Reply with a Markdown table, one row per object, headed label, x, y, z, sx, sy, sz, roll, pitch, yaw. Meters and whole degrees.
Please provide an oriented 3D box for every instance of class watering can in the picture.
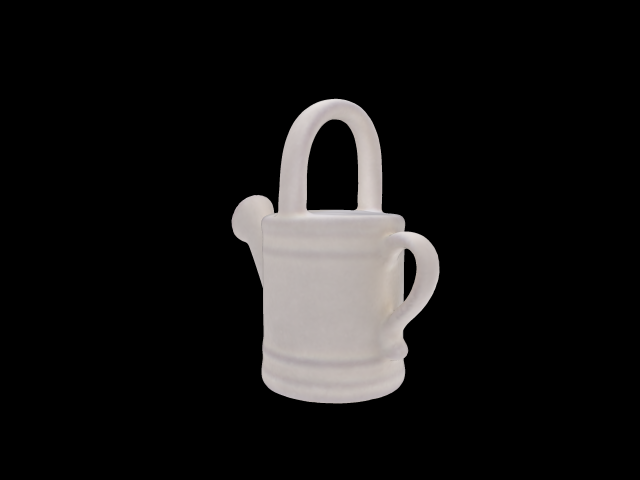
| label | x | y | z | sx | sy | sz | roll | pitch | yaw |
| --- | --- | --- | --- | --- | --- | --- | --- | --- | --- |
| watering can | 0.002 | 0.002 | 0.398 | 0.172 | 0.194 | 0.101 | 2 | 5 | 22 |
